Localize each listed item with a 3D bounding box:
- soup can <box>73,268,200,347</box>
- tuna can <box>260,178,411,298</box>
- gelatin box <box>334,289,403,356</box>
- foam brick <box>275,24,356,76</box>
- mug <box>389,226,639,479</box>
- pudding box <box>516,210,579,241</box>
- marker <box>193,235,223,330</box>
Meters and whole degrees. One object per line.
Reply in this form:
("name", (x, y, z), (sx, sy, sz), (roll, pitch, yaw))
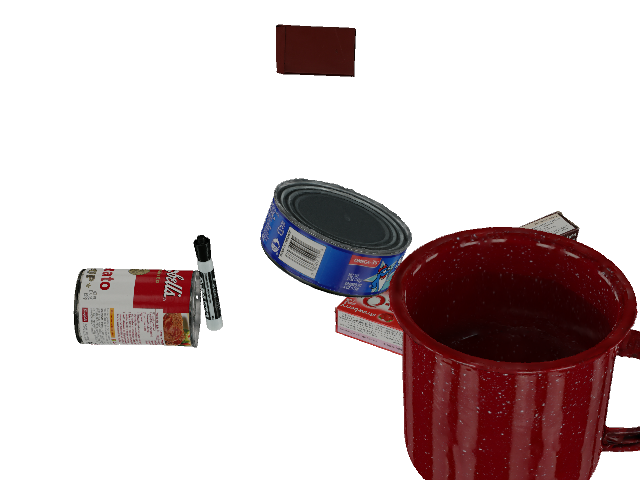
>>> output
("soup can", (-0.158, 0.059, 0.932), (0.102, 0.068, 0.068), (1, 0, -1))
("tuna can", (0.008, -0.002, 0.633), (0.086, 0.034, 0.086), (17, 24, -8))
("gelatin box", (0.068, 0.062, 0.916), (0.089, 0.030, 0.073), (17, 36, 26))
("foam brick", (-0.006, -0.200, 1.127), (0.078, 0.051, 0.053), (0, 12, -11))
("mug", (0.086, 0.054, 0.424), (0.117, 0.081, 0.093), (7, 34, 15))
("pudding box", (0.210, 0.028, 1.114), (0.113, 0.090, 0.039), (-23, 49, -23))
("marker", (-0.127, 0.048, 1.211), (0.020, 0.121, 0.020), (-4, 30, 2))
